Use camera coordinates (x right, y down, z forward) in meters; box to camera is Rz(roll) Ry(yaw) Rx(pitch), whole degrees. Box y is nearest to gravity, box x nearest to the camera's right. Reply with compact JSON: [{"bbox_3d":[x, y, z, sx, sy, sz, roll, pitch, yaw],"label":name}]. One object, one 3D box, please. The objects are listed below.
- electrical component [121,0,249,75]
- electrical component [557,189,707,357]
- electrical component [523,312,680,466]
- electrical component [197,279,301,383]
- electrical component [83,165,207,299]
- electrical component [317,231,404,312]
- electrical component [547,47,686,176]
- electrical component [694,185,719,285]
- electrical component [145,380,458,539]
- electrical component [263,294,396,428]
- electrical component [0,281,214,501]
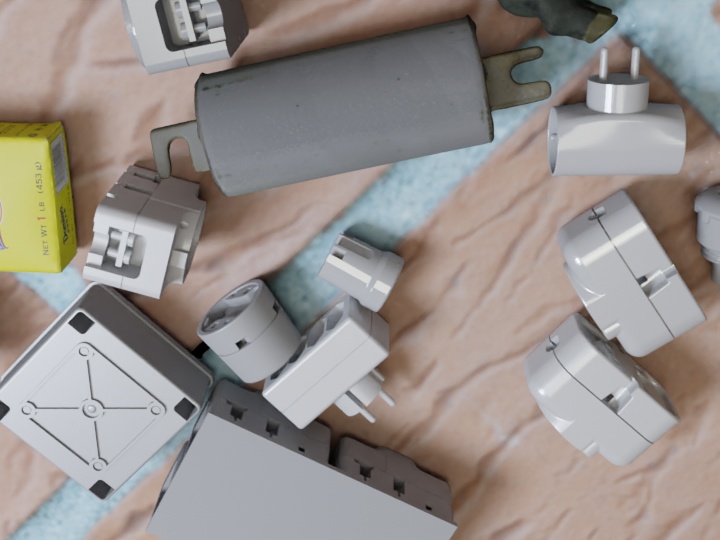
[{"bbox_3d":[-0.102,-0.148,0.621,0.056,0.089,0.050,-10,111,6],"label":"electrical component"},{"bbox_3d":[0.171,0.005,0.693,0.059,0.053,0.095,-33,107,13],"label":"electrical component"},{"bbox_3d":[0.159,0.083,0.725,0.095,0.053,0.059,40,108,-13],"label":"electrical component"},{"bbox_3d":[-0.072,0.042,0.716,0.055,0.055,0.047,-32,111,13],"label":"electrical component"},{"bbox_3d":[-0.130,-0.024,0.671,0.056,0.089,0.050,16,111,-5],"label":"electrical component"},{"bbox_3d":[0.000,0.000,0.705,0.046,0.040,0.040,28,110,-3],"label":"electrical component"},{"bbox_3d":[0.157,-0.097,0.658,0.077,0.044,0.079,-1,111,2],"label":"electrical component"},{"bbox_3d":[0.237,-0.021,0.687,0.048,0.048,0.062,-1,119,2],"label":"electrical component"},{"bbox_3d":[-0.040,0.165,0.760,0.186,0.060,0.105,26,110,-9],"label":"electrical component"},{"bbox_3d":[-0.009,0.073,0.729,0.083,0.047,0.076,-42,105,16],"label":"electrical component"},{"bbox_3d":[-0.176,0.082,0.733,0.109,0.056,0.109,42,107,-14],"label":"electrical component"}]
